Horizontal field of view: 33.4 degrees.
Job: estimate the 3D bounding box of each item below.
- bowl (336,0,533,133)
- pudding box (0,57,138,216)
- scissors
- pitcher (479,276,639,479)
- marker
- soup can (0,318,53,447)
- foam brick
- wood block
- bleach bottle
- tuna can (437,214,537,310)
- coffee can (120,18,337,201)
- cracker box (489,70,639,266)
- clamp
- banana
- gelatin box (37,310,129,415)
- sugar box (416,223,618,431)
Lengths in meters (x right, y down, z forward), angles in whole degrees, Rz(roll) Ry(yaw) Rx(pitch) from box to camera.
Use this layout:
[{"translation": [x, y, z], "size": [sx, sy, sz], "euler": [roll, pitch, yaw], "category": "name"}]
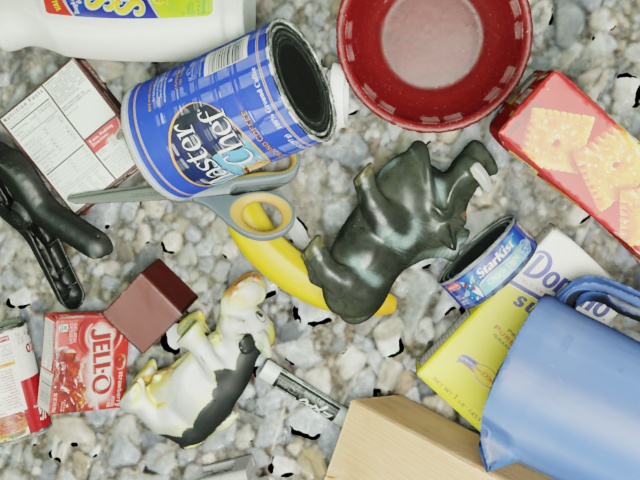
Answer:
[{"translation": [0.095, -0.172, 0.898], "size": [0.162, 0.055, 0.162], "euler": [1, 98, 4], "category": "bowl"}, {"translation": [-0.213, -0.091, 0.943], "size": [0.090, 0.039, 0.113], "euler": [-37, 92, 8], "category": "pudding box"}, {"translation": [-0.109, -0.026, 0.915], "size": [0.201, 0.016, 0.096], "euler": [-19, 74, -3], "category": "scissors"}, {"translation": [0.255, 0.139, 0.815], "size": [0.243, 0.144, 0.149], "euler": [25, 110, 18], "category": "pitcher"}, {"translation": [-0.001, 0.148, 0.967], "size": [0.121, 0.020, 0.020], "euler": [32, 99, 0], "category": "marker"}, {"translation": [-0.287, 0.128, 0.963], "size": [0.068, 0.068, 0.102], "euler": [-12, 96, 6], "category": "soup can"}, {"translation": [-0.148, 0.057, 0.937], "size": [0.051, 0.078, 0.053], "euler": [45, 98, -3], "category": "foam brick"}, {"translation": [0.116, 0.214, 0.884], "size": [0.206, 0.090, 0.091], "euler": [23, 100, 34], "category": "wood block"}, {"translation": [-0.183, -0.192, 0.904], "size": [0.251, 0.068, 0.102], "euler": [-3, 66, 6], "category": "bleach bottle"}, {"translation": [0.142, 0.019, 0.905], "size": [0.086, 0.086, 0.034], "euler": [-43, 94, 8], "category": "tuna can"}, {"translation": [-0.072, -0.102, 0.849], "size": [0.140, 0.102, 0.103], "euler": [-20, 96, 24], "category": "coffee can"}, {"translation": [0.234, -0.042, 0.850], "size": [0.213, 0.164, 0.072], "euler": [42, 100, -2], "category": "cracker box"}, {"translation": [-0.252, -0.016, 0.944], "size": [0.171, 0.039, 0.120], "euler": [45, 136, 14], "category": "clamp"}, {"translation": [-0.022, 0.011, 0.941], "size": [0.070, 0.037, 0.198], "euler": [-44, 92, 9], "category": "banana"}, {"translation": [-0.210, 0.108, 0.953], "size": [0.073, 0.030, 0.089], "euler": [1, 101, -38], "category": "gelatin box"}, {"translation": [0.176, 0.080, 0.931], "size": [0.093, 0.048, 0.176], "euler": [42, 100, -1], "category": "sugar box"}]
